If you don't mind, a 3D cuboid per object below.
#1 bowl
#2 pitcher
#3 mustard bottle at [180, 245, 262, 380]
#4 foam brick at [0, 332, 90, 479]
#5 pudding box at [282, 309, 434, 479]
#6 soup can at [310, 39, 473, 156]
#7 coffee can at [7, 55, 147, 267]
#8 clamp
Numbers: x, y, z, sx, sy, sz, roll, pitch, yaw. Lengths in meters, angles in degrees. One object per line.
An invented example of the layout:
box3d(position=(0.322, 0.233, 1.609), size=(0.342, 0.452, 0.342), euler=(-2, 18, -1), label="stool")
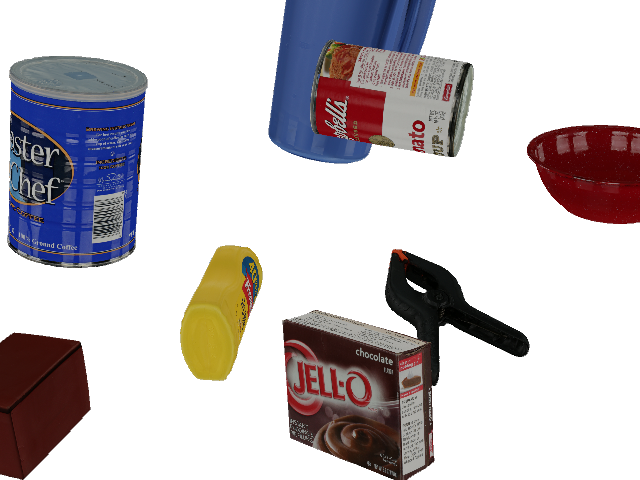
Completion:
box3d(position=(0.272, -0.058, 0.994), size=(0.162, 0.055, 0.162), euler=(-1, 25, 0), label="bowl")
box3d(position=(0.028, -0.202, 1.061), size=(0.145, 0.243, 0.149), euler=(11, 19, -1), label="pitcher")
box3d(position=(-0.101, 0.060, 1.155), size=(0.058, 0.096, 0.191), euler=(2, 29, 8), label="mustard bottle")
box3d(position=(-0.187, 0.100, 0.660), size=(0.053, 0.051, 0.078), euler=(7, 28, 21), label="foam brick")
box3d(position=(0.024, 0.102, 0.726), size=(0.114, 0.090, 0.039), euler=(10, 20, 44), label="pudding box")
box3d(position=(0.051, -0.099, 0.750), size=(0.102, 0.068, 0.068), euler=(11, 3, 13), label="soup can")
box3d(position=(-0.191, -0.063, 0.834), size=(0.103, 0.140, 0.103), euler=(7, 23, -3), label="coffee can")
box3d(position=(0.127, 0.070, 1.064), size=(0.120, 0.039, 0.171), euler=(-3, 44, -23), label="clamp")
